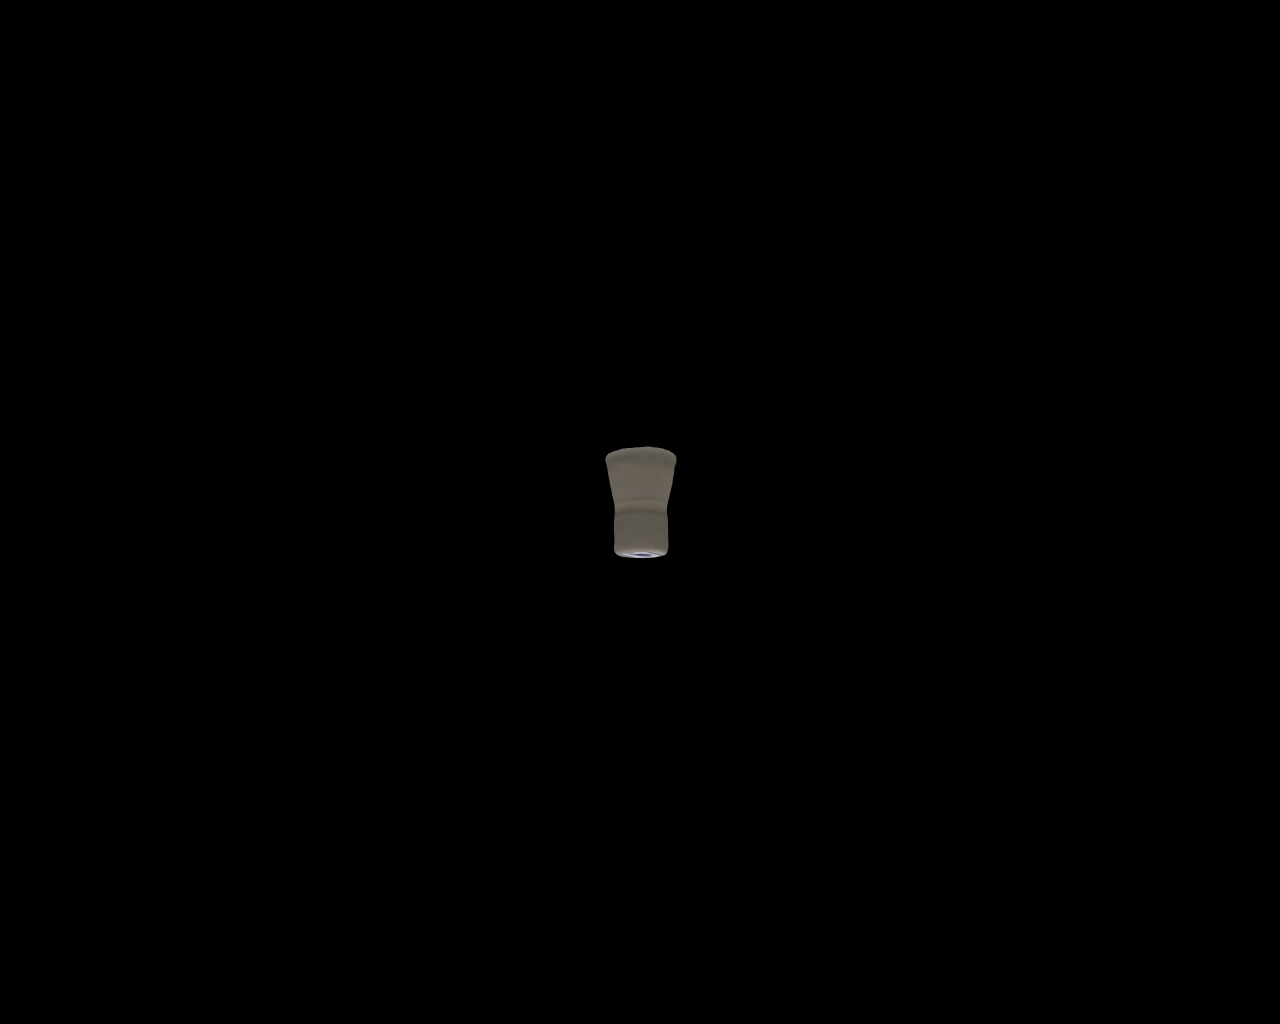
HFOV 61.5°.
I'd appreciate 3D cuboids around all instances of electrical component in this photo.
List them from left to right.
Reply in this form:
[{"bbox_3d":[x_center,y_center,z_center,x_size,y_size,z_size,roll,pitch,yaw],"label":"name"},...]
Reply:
[{"bbox_3d":[0.001,-0.003,0.650,0.044,0.065,0.044,0,-11,0],"label":"electrical component"}]
